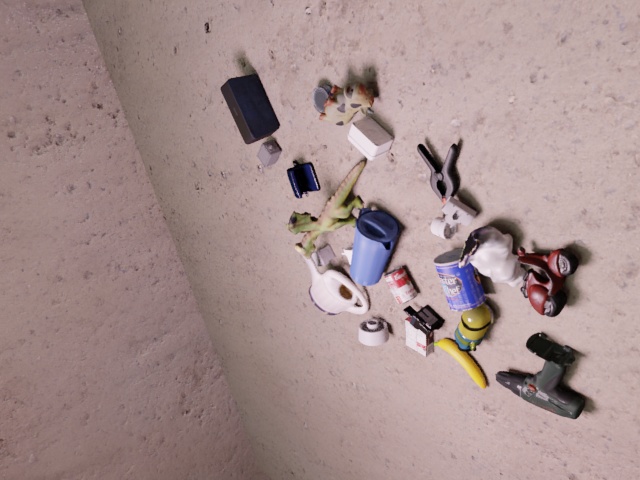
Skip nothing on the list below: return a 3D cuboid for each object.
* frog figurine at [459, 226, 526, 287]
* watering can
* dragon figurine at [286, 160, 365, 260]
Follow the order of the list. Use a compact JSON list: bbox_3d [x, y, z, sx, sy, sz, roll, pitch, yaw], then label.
[{"bbox_3d":[0.441,0.040,1.279,0.159,0.125,0.134,19,128,0],"label":"frog figurine"},{"bbox_3d":[0.023,0.161,1.881,0.347,0.106,0.220,40,145,-2],"label":"watering can"},{"bbox_3d":[0.005,-0.083,1.659,0.124,0.245,0.400,49,147,28],"label":"dragon figurine"}]
